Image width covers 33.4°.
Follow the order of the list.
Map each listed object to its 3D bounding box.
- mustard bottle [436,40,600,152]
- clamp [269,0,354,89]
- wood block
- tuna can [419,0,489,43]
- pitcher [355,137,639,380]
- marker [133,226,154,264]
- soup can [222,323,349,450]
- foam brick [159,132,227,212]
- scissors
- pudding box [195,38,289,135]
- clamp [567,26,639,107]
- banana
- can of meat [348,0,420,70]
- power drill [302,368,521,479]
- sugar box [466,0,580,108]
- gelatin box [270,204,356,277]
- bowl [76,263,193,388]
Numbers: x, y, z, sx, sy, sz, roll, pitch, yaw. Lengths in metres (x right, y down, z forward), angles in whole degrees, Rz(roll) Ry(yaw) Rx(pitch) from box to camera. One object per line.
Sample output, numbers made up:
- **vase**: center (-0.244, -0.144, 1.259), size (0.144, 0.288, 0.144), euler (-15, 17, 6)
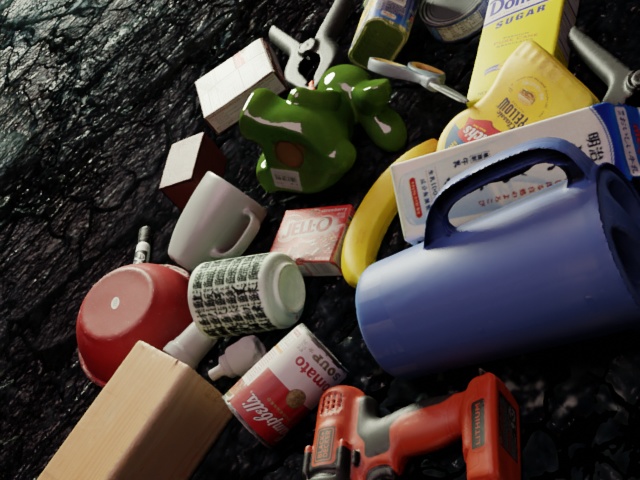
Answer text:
- **mustard bottle**: center (0.169, -0.092, 1.026), size (0.192, 0.058, 0.096), euler (-47, 66, 17)
- **clamp**: center (0.000, -0.239, 1.327), size (0.120, 0.039, 0.171), euler (-33, 46, 19)
- **wood block**: center (-0.187, 0.214, 1.033), size (0.091, 0.090, 0.206), euler (19, 68, 45)
- **tuna can**: center (0.160, -0.268, 1.229), size (0.086, 0.033, 0.086), euler (-22, 44, 22)
- **pitcher**: center (0.149, 0.027, 0.885), size (0.243, 0.144, 0.149), euler (-21, 63, 31)
- **marker**: center (-0.214, 0.031, 1.271), size (0.020, 0.020, 0.121), euler (-20, 45, 24)
- **soup can**: center (-0.031, 0.136, 0.995), size (0.102, 0.068, 0.069), euler (-43, 40, -3)
- **foam brick**: center (-0.154, -0.081, 1.298), size (0.053, 0.051, 0.078), euler (-15, 46, 30)
- **scissors**: center (0.098, -0.169, 1.115), size (0.096, 0.016, 0.201), euler (11, 16, -1)
- **pudding box**: center (-0.102, -0.198, 1.372), size (0.113, 0.039, 0.090), euler (-33, 41, 13)
- **clamp**: center (0.316, -0.148, 0.997), size (0.165, 0.036, 0.210), euler (-16, 48, 27)
- **banana**: center (0.066, -0.022, 1.084), size (0.070, 0.037, 0.197), euler (3, 57, 35)
- **can of meat**: center (0.077, -0.255, 1.239), size (0.102, 0.057, 0.084), euler (125, 166, -63)
- **power drill**: center (0.069, 0.190, 0.876), size (0.188, 0.057, 0.184), euler (-16, 46, 27)
- **sugar box**: center (0.215, -0.204, 1.120), size (0.093, 0.048, 0.176), euler (-9, 51, 32)
- **gelatin box**: center (-0.008, 0.001, 1.125), size (0.089, 0.030, 0.073), euler (-3, 53, 36)
- **bowl**: center (-0.210, 0.083, 1.174), size (0.162, 0.055, 0.162), euler (-14, 52, 18)
